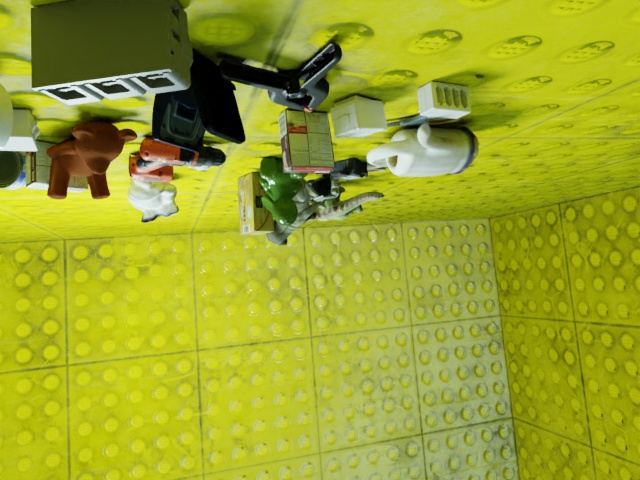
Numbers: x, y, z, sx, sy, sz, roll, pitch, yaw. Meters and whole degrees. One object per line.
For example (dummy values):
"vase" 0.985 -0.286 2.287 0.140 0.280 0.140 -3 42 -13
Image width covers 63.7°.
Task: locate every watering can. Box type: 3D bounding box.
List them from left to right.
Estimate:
"watering can" 0.230 -0.190 1.078 0.225 0.104 0.347 -5 -179 -13

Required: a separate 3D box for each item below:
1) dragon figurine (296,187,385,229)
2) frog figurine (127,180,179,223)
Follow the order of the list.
"dragon figurine" 0.005 -0.084 1.676 0.246 0.121 0.408 -32 -168 -30
"frog figurine" -0.462 -0.136 1.395 0.137 0.125 0.156 2 141 19
